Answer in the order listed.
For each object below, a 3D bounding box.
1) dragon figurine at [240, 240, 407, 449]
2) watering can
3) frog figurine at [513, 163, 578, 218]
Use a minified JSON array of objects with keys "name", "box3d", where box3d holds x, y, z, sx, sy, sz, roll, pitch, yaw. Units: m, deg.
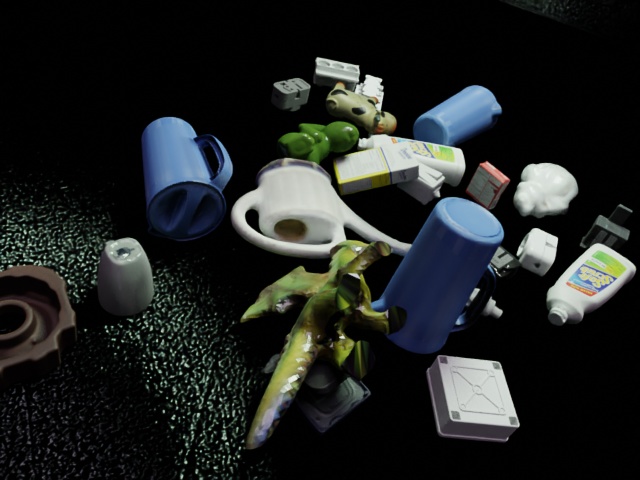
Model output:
[{"name":"dragon figurine","box3d":[-0.022,0.111,0.754,0.242,0.121,0.417,-6,26,49]},{"name":"watering can","box3d":[0.003,-0.049,0.978,0.347,0.101,0.230,5,44,-18]},{"name":"frog figurine","box3d":[0.518,-0.117,1.207,0.160,0.120,0.139,-3,64,-37]}]
